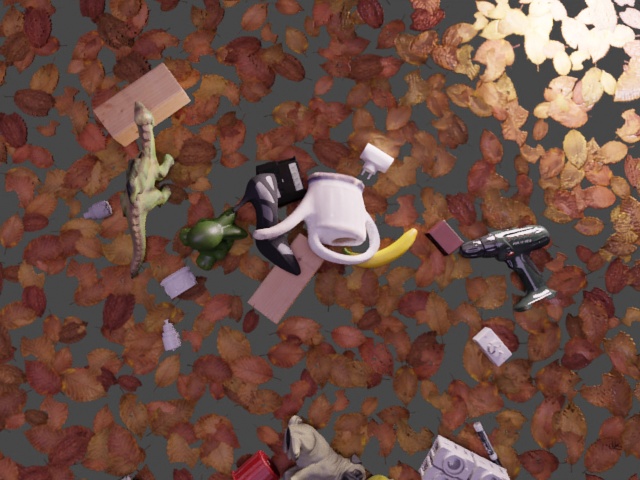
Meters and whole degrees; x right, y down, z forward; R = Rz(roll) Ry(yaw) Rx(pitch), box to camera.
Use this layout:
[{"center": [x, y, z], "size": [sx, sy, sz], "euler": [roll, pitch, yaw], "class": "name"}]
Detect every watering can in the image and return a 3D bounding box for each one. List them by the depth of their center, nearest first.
[{"center": [0.004, -0.061, 1.217], "size": [0.346, 0.102, 0.228], "euler": [13, 63, -32], "class": "watering can"}]

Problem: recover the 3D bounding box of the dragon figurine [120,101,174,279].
[{"center": [-0.426, -0.115, 1.199], "size": [0.122, 0.241, 0.413], "euler": [4, 83, -7], "class": "dragon figurine"}]
